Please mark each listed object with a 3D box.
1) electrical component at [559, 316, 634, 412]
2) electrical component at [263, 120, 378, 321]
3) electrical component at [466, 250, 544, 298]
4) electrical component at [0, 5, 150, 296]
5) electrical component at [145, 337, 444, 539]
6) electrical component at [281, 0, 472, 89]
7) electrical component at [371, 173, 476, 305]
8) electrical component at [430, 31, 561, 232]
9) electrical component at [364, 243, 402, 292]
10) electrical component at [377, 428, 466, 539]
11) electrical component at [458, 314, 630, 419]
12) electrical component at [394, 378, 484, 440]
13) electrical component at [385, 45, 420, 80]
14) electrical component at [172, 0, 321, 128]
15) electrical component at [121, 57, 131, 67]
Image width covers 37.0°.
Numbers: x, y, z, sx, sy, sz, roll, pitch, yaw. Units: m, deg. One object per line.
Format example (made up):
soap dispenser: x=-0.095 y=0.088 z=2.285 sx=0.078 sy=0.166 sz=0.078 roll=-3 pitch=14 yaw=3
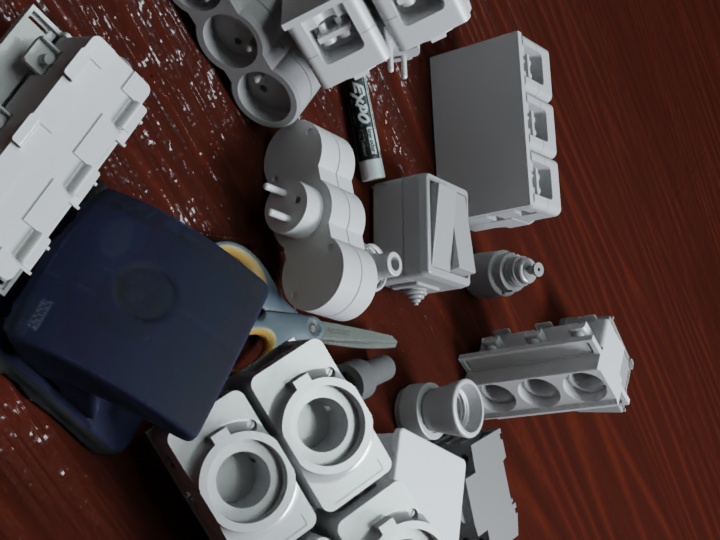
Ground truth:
electrical component: x=0.226 y=0.097 z=1.053 sx=0.096 sy=0.061 sz=0.061 roll=57 pitch=41 yaw=-41
electrical component: x=-0.038 y=-0.038 z=0.711 sx=0.074 sy=0.052 sz=0.138 roll=20 pitch=52 yaw=-50
electrical component: x=0.124 y=0.003 z=0.923 sx=0.040 sy=0.078 sz=0.040 roll=5 pitch=83 yaw=-39
electrical component: x=-0.162 y=-0.057 z=0.523 sx=0.078 sy=0.063 sz=0.121 roll=46 pitch=67 yaw=-37
electrical component: x=-0.026 y=0.145 z=0.624 sx=0.105 sy=0.060 sz=0.186 roll=-33 pitch=97 yaw=-21
electrical component: x=0.009 y=-0.203 z=0.731 sx=0.060 sy=0.105 sz=0.186 roll=57 pitch=17 yaw=-33
electrical component: x=0.051 y=-0.021 z=0.837 sx=0.062 sy=0.061 sz=0.096 roll=17 pitch=68 yaw=-51
electrical component: x=0.118 y=-0.115 z=0.927 sx=0.062 sy=0.089 sz=0.150 roll=11 pitch=73 yaw=-52
electrical component: x=0.000 y=0.000 z=0.762 sx=0.048 sy=0.062 sz=0.048 roll=16 pitch=69 yaw=-50
electrical component: x=0.029 y=0.168 z=0.772 sx=0.100 sy=0.048 sz=0.099 roll=34 pitch=56 yaw=-45
electrical component: x=0.156 y=0.082 z=0.905 sx=0.078 sy=0.121 sz=0.063 roll=55 pitch=40 yaw=-30
electrical component: x=0.060 y=0.107 z=0.824 sx=0.045 sy=0.055 sz=0.045 roll=17 pitch=68 yaw=-51
electrical component: x=0.029 y=-0.191 z=0.860 sx=0.066 sy=0.047 sz=0.076 roll=13 pitch=70 yaw=-52
electrical component: x=-0.070 y=-0.170 z=0.716 sx=0.138 sy=0.052 sz=0.073 roll=58 pitch=41 yaw=-28
electrical component: x=-0.162 y=-0.103 z=0.586 sx=0.065 sy=0.044 sz=0.044 roll=9 pitch=75 yaw=-48
